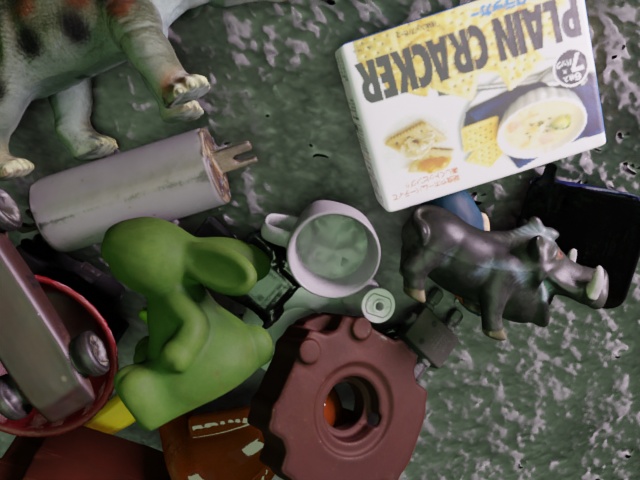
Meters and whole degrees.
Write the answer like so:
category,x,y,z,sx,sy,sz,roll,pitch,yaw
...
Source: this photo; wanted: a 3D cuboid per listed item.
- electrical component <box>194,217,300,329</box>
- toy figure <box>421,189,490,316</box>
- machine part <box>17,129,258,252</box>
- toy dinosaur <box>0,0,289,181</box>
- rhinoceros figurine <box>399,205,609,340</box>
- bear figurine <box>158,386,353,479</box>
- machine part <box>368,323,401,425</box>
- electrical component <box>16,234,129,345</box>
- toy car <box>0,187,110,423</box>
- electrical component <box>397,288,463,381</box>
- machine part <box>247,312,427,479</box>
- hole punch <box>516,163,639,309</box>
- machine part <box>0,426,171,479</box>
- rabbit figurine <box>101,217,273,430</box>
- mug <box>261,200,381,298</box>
category,x,y,z,sx,sy,sz,roll,pitch,yaw
electrical component,-0.073,0.026,0.549,0.119,0.048,0.075,38,100,5
toy figure,0.149,0.019,0.558,0.064,0.058,0.154,-7,113,45
machine part,-0.177,-0.046,0.512,0.243,0.079,0.079,-18,106,2
toy dinosaur,-0.215,-0.171,0.459,0.405,0.131,0.192,-18,94,7
rhinoceros figurine,0.163,0.025,0.492,0.190,0.073,0.112,19,104,0
bear figurine,-0.067,0.199,0.584,0.196,0.132,0.120,-33,107,-12
machine part,0.068,0.163,0.602,0.084,0.039,0.138,-12,107,-12
electrical component,-0.272,0.077,0.554,0.134,0.058,0.115,39,103,-13
toy car,-0.249,0.052,0.432,0.089,0.053,0.202,-30,100,-6
electrical component,0.115,0.102,0.578,0.063,0.021,0.094,44,73,-15
machine part,0.022,0.159,0.515,0.179,0.056,0.179,3,84,-28
hole punch,0.261,-0.003,0.549,0.116,0.092,0.142,18,110,24
machine part,-0.260,0.303,0.587,0.201,0.087,0.201,23,115,-11
rabbit figurine,-0.123,0.054,0.474,0.159,0.121,0.170,-22,99,7
mug,-0.001,-0.002,0.517,0.110,0.107,0.080,10,105,-2
